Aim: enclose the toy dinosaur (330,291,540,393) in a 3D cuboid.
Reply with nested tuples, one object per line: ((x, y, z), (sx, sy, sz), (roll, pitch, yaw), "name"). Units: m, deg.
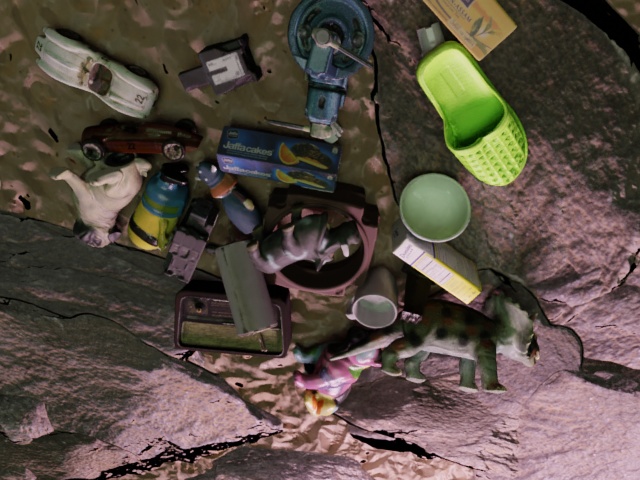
((0.234, 0.178, 1.015), (0.405, 0.192, 0.131), (11, 160, 4), "toy dinosaur")

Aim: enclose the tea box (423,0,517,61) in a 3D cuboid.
((0.185, -0.338, 0.740), (0.169, 0.098, 0.068), (38, 119, -18), "tea box")

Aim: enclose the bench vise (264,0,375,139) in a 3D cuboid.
((0.005, -0.246, 0.745), (0.129, 0.241, 0.223), (20, 106, -2), "bench vise")

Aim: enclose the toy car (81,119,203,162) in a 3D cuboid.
((-0.299, -0.172, 0.898), (0.202, 0.089, 0.053), (1, 125, 7), "toy car")

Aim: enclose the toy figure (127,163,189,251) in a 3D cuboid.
((-0.291, -0.060, 0.973), (0.089, 0.082, 0.180), (28, 125, 2), "toy figure")

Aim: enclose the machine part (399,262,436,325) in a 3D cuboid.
((0.178, 0.088, 0.985), (0.084, 0.139, 0.039), (30, 149, -16), "machine part")

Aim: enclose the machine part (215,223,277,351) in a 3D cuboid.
((-0.137, 0.087, 0.992), (0.079, 0.079, 0.243), (-19, 85, 17), "machine part")

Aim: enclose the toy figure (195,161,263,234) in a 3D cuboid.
((-0.162, -0.080, 0.960), (0.064, 0.058, 0.154), (-29, 109, 15), "toy figure")

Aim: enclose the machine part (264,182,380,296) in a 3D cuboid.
((-0.002, -0.003, 0.973), (0.202, 0.087, 0.200), (11, 122, 1), "machine part")

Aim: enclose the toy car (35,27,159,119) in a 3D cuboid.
((-0.360, -0.268, 0.865), (0.202, 0.056, 0.073), (26, 120, -11), "toy car")

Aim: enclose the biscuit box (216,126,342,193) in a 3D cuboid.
((-0.068, -0.135, 0.897), (0.203, 0.063, 0.059), (10, 156, 1), "biscuit box")

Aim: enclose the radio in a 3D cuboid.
((-0.172, 0.155, 1.079), (0.230, 0.073, 0.131), (4, 105, 3), "radio")

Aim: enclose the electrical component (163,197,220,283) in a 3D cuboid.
((-0.231, -0.008, 0.977), (0.058, 0.115, 0.134), (22, 121, -13), "electrical component")

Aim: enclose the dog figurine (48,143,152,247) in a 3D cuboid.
((-0.373, -0.070, 0.973), (0.172, 0.121, 0.190), (7, 134, 13), "dog figurine")

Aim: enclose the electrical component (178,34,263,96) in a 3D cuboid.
((-0.159, -0.269, 0.848), (0.119, 0.048, 0.074), (-17, 118, 16), "electrical component")

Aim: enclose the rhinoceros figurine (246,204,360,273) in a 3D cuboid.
((-0.029, 0.006, 0.888), (0.190, 0.073, 0.112), (-18, 117, 17), "rhinoceros figurine")

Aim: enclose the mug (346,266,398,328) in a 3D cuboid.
((0.101, 0.106, 1.016), (0.109, 0.107, 0.080), (-34, 110, 33), "mug")

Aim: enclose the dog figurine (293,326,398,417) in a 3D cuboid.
((0.060, 0.269, 1.123), (0.219, 0.108, 0.191), (-16, 118, 12), "dog figurine")
